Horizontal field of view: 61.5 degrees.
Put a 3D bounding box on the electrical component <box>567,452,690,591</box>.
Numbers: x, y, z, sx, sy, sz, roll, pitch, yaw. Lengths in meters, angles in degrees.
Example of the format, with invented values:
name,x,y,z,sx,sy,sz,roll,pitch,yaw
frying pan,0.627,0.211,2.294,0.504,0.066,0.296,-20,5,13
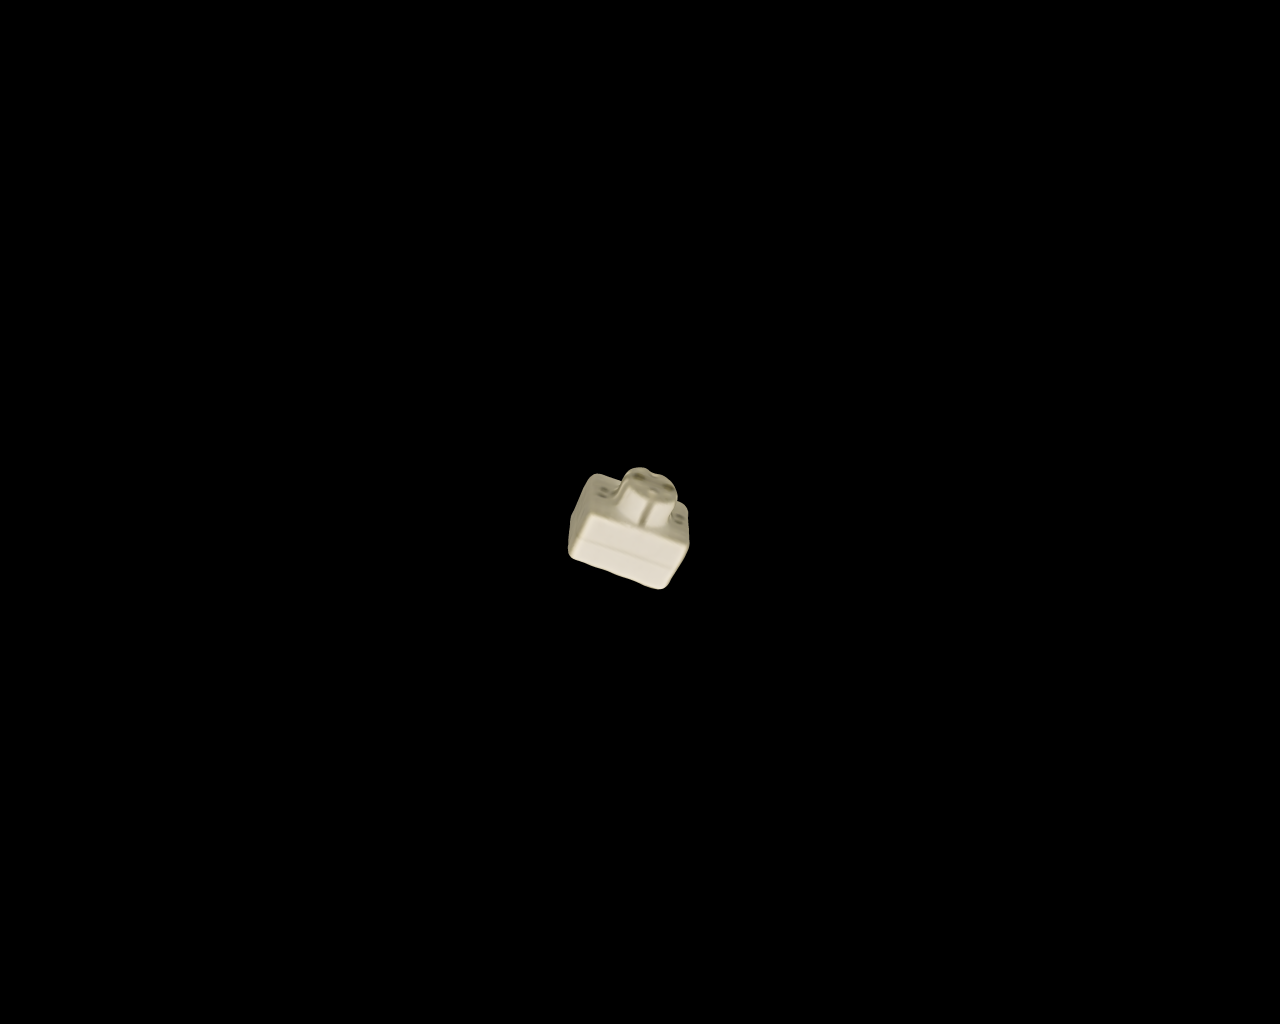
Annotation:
name,x,y,z,sx,sy,sz,roll,pitch,yaw
electrical component,0.001,-0.003,0.650,0.066,0.076,0.047,20,31,-13
